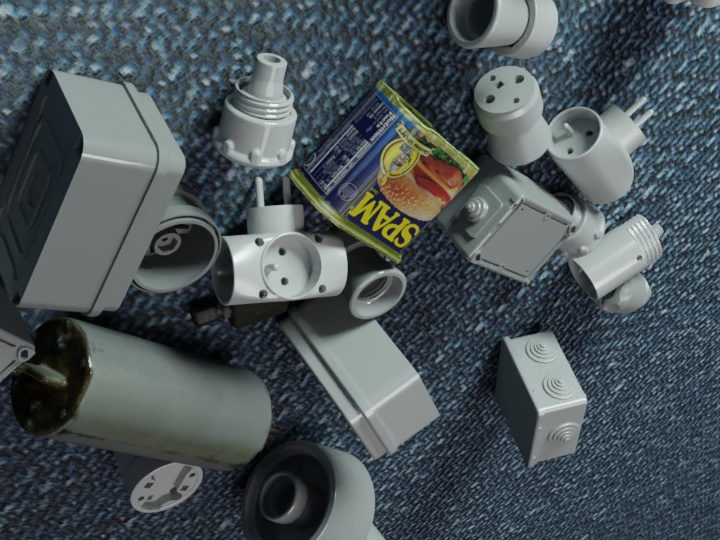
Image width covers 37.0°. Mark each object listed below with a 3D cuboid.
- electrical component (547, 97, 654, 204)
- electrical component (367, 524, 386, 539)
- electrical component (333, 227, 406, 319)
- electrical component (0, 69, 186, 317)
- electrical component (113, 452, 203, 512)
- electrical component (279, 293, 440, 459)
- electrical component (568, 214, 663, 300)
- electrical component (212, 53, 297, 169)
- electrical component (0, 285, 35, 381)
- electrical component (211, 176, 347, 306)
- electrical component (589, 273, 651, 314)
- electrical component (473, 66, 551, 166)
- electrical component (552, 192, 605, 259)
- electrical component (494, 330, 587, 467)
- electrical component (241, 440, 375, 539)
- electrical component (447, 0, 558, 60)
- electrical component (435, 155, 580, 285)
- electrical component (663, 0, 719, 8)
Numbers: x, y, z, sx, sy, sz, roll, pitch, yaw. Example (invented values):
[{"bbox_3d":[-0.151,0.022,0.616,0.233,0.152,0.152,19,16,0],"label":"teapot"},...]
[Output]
[{"bbox_3d":[0.185,-0.096,0.800,0.079,0.043,0.077,-42,143,8],"label":"electrical component"},{"bbox_3d":[-0.023,0.273,1.019,0.099,0.064,0.099,-21,141,-19],"label":"electrical component"},{"bbox_3d":[0.000,0.000,0.749,0.045,0.055,0.045,-21,141,-19],"label":"electrical component"},{"bbox_3d":[-0.147,-0.039,0.572,0.057,0.078,0.113,7,126,-38],"label":"electrical component"},{"bbox_3d":[-0.150,0.142,0.791,0.055,0.047,0.055,-21,141,-19],"label":"electrical component"},{"bbox_3d":[-0.002,0.071,0.777,0.057,0.113,0.078,-35,143,-6],"label":"electrical component"},{"bbox_3d":[0.224,-0.014,0.920,0.081,0.043,0.043,-33,143,-5],"label":"electrical component"},{"bbox_3d":[-0.057,-0.092,0.615,0.048,0.048,0.062,-6,128,-33],"label":"electrical component"},{"bbox_3d":[-0.238,0.027,0.586,0.062,0.061,0.096,-41,143,6],"label":"electrical component"},{"bbox_3d":[-0.053,-0.020,0.684,0.077,0.044,0.079,-5,90,-27],"label":"electrical component"},{"bbox_3d":[0.238,0.018,0.966,0.062,0.043,0.043,7,126,-43],"label":"electrical component"},{"bbox_3d":[0.103,-0.104,0.726,0.045,0.045,0.055,-34,143,-3],"label":"electrical component"},{"bbox_3d":[0.159,-0.040,0.841,0.048,0.048,0.062,-46,135,13],"label":"electrical component"},{"bbox_3d":[0.162,0.114,0.966,0.048,0.099,0.099,-12,138,-10],"label":"electrical component"},{"bbox_3d":[-0.049,0.191,0.880,0.108,0.108,0.060,-44,137,11],"label":"electrical component"},{"bbox_3d":[0.088,-0.154,0.660,0.055,0.045,0.045,1,130,-39],"label":"electrical component"},{"bbox_3d":[0.100,-0.040,0.780,0.096,0.061,0.061,19,117,-48],"label":"electrical component"},{"bbox_3d":[0.231,-0.213,0.700,0.078,0.058,0.057,-22,144,-17],"label":"electrical component"}]
